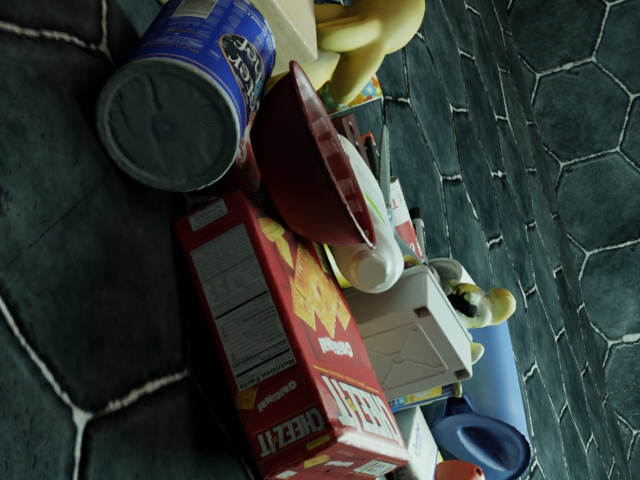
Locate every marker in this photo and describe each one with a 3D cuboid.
[{"bbox_3d":[0.118,-0.003,1.289,0.121,0.020,0.020,-87,154,-56],"label":"marker"}]

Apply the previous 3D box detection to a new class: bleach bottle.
[{"bbox_3d":[0.028,-0.020,0.982,0.102,0.068,0.251,53,8,-17],"label":"bleach bottle"}]

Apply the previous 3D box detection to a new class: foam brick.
[{"bbox_3d":[0.018,-0.092,1.149,0.053,0.051,0.078,-37,110,-69],"label":"foam brick"}]

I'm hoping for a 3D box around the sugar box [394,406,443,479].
[{"bbox_3d":[0.111,0.274,1.144,0.176,0.048,0.093,64,23,-19],"label":"sugar box"}]

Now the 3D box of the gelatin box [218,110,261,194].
[{"bbox_3d":[-0.076,-0.091,0.929,0.089,0.030,0.073,-84,151,-46],"label":"gelatin box"}]

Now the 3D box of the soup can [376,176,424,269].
[{"bbox_3d":[0.071,-0.014,1.209,0.068,0.069,0.102,-40,113,-68],"label":"soup can"}]

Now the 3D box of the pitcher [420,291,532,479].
[{"bbox_3d":[0.179,0.180,1.284,0.145,0.149,0.242,23,36,-12],"label":"pitcher"}]

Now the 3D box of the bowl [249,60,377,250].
[{"bbox_3d":[-0.011,-0.057,0.839,0.162,0.055,0.162,-24,90,-81],"label":"bowl"}]

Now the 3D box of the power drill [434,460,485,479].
[{"bbox_3d":[0.101,0.292,1.016,0.187,0.057,0.184,-38,121,-47],"label":"power drill"}]

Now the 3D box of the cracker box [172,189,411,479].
[{"bbox_3d":[-0.018,0.081,0.836,0.164,0.072,0.214,33,30,-62],"label":"cracker box"}]

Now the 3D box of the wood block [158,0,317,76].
[{"bbox_3d":[-0.087,-0.234,0.918,0.206,0.090,0.091,46,34,-52],"label":"wood block"}]

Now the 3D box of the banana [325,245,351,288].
[{"bbox_3d":[0.005,0.016,1.067,0.070,0.037,0.197,52,11,17],"label":"banana"}]

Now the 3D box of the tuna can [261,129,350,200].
[{"bbox_3d":[-0.018,-0.073,0.991,0.033,0.086,0.086,63,23,-24],"label":"tuna can"}]

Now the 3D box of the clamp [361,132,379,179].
[{"bbox_3d":[0.079,-0.048,1.303,0.120,0.039,0.171,-59,133,-81],"label":"clamp"}]

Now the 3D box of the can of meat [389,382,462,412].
[{"bbox_3d":[0.092,0.122,1.104,0.057,0.084,0.102,-150,-132,-77],"label":"can of meat"}]

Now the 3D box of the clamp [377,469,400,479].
[{"bbox_3d":[0.038,0.167,1.038,0.164,0.036,0.210,-57,127,-66],"label":"clamp"}]

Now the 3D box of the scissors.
[{"bbox_3d":[0.086,-0.017,1.163,0.096,0.016,0.202,13,92,-25],"label":"scissors"}]

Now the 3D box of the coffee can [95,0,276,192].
[{"bbox_3d":[-0.095,-0.114,0.790,0.140,0.103,0.103,-74,144,-55],"label":"coffee can"}]
